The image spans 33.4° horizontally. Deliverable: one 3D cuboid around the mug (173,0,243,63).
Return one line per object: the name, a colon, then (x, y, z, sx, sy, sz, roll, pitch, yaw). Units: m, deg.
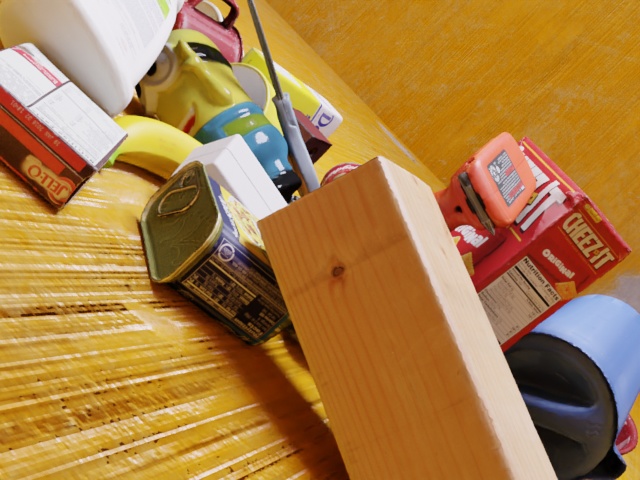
mug: (-0.127, -0.195, 1.038, 0.081, 0.117, 0.093, 24, 27, -49)

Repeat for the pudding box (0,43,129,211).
pudding box: (-0.165, -0.070, 0.632, 0.090, 0.039, 0.113, 44, 13, -11)

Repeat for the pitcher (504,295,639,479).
pitcher: (0.222, 0.116, 0.978, 0.242, 0.145, 0.149, -18, 100, -62)

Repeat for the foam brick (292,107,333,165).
foam brick: (-0.038, -0.089, 1.065, 0.051, 0.078, 0.053, 49, 14, 17)

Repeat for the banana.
banana: (-0.101, -0.047, 0.796, 0.197, 0.037, 0.069, 28, 49, -49)

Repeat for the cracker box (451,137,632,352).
cracker box: (0.126, 0.023, 0.885, 0.072, 0.214, 0.164, 47, 10, -21)

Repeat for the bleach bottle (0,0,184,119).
bleach bottle: (-0.147, -0.168, 0.789, 0.102, 0.068, 0.250, 64, 19, -19)

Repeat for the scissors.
scissors: (-0.032, -0.108, 0.917, 0.096, 0.016, 0.202, -153, -137, -81)

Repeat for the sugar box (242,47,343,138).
sugar box: (-0.050, -0.132, 1.138, 0.048, 0.093, 0.176, 51, 13, 27)

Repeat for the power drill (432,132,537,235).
power drill: (0.075, -0.017, 0.848, 0.057, 0.188, 0.184, 58, 30, -7)

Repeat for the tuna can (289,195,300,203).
tuna can: (-0.006, 0.001, 0.963, 0.086, 0.034, 0.086, 43, 11, -11)

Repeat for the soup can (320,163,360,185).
soup can: (0.035, -0.041, 1.179, 0.068, 0.068, 0.102, 42, 12, -14)

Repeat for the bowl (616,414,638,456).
bowl: (0.243, 0.179, 1.097, 0.162, 0.055, 0.162, 24, 25, -12)

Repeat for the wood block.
wood block: (0.051, 0.068, 0.620, 0.090, 0.091, 0.206, 23, 43, -63)

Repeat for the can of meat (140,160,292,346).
can of meat: (-0.061, 0.010, 0.672, 0.083, 0.057, 0.102, 41, 12, -31)
